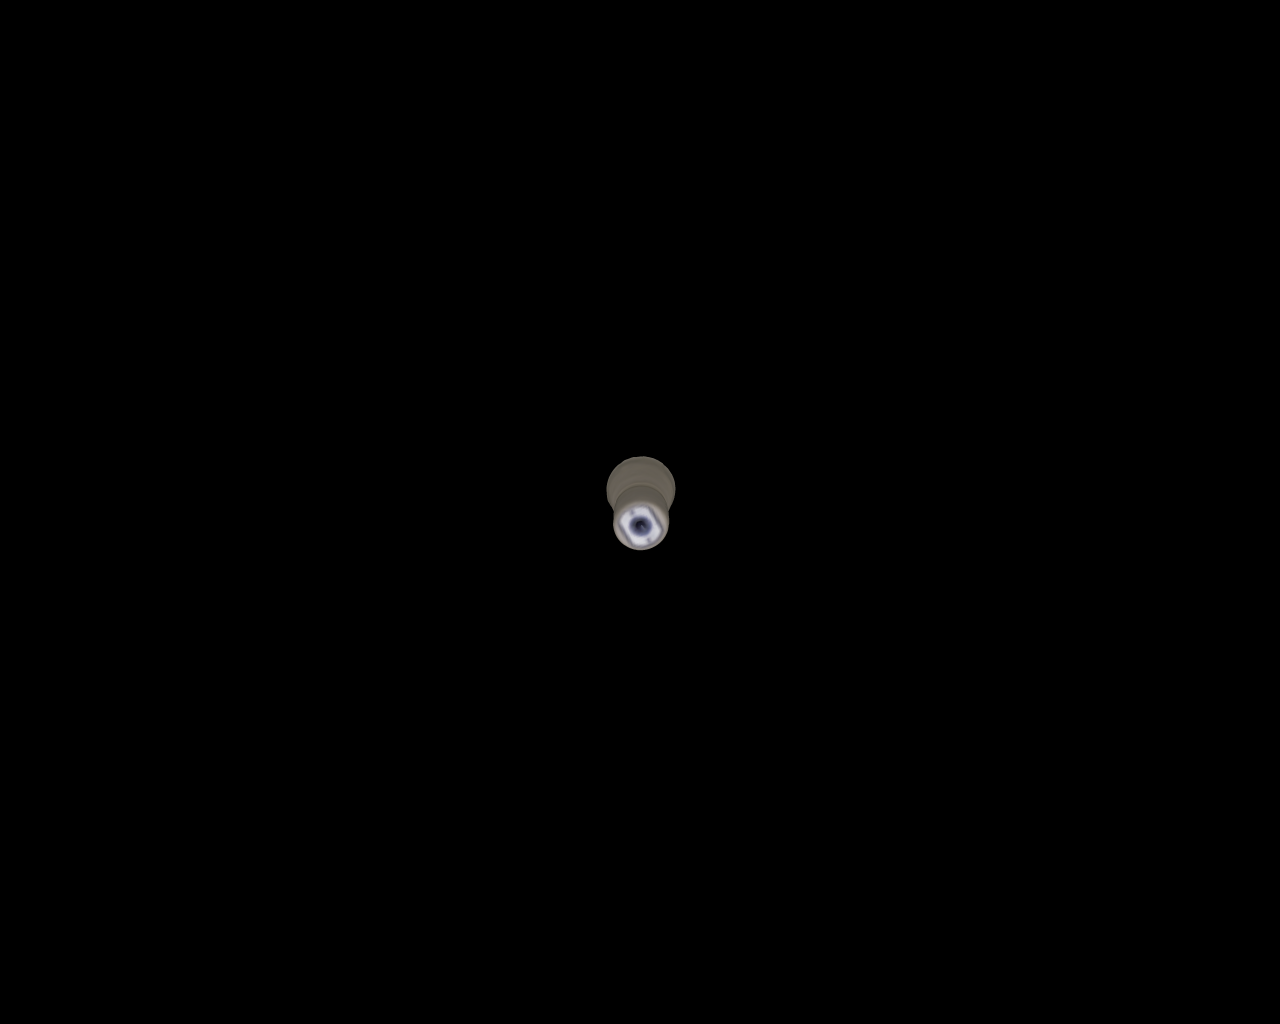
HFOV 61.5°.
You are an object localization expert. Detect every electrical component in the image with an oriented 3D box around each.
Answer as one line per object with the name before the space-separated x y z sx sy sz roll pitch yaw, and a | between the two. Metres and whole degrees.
electrical component | 0.001 -0.003 0.650 0.044 0.044 0.065 0 23 0
